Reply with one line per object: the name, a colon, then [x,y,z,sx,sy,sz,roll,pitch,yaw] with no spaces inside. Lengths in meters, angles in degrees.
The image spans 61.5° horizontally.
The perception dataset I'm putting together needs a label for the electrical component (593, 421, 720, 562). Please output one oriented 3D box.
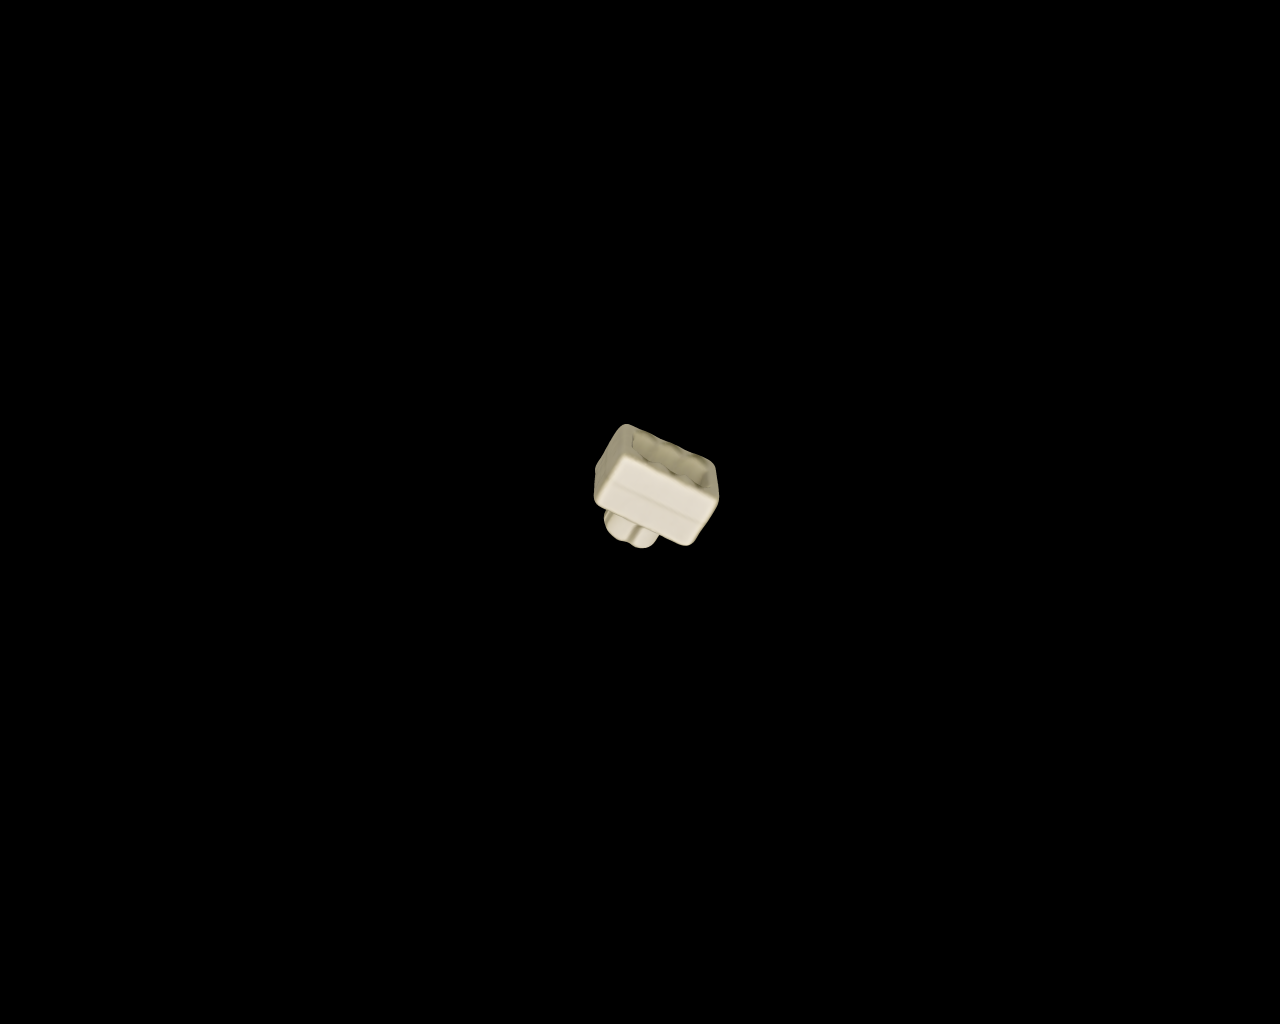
electrical component: [0.001,-0.003,0.650,0.066,0.076,0.047,25,27,-14]
